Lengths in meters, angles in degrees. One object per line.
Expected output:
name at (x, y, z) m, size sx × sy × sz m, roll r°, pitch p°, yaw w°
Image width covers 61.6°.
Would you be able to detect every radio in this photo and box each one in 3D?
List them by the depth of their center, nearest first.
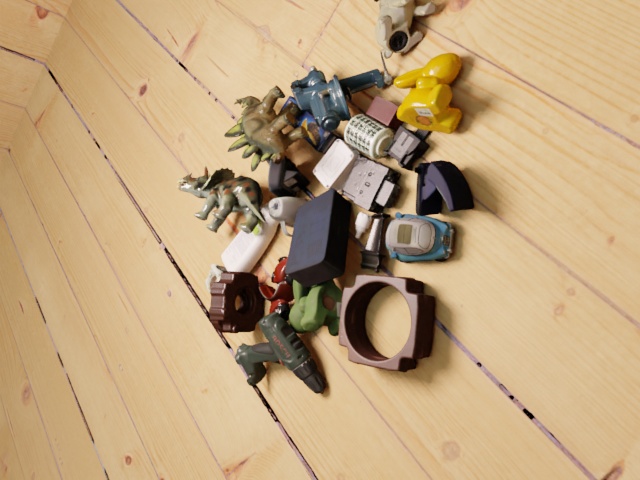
radio at (-0.003, -0.004, 1.287) m, size 0.131 × 0.073 × 0.230 m, roll -25°, pitch 39°, yaw 34°

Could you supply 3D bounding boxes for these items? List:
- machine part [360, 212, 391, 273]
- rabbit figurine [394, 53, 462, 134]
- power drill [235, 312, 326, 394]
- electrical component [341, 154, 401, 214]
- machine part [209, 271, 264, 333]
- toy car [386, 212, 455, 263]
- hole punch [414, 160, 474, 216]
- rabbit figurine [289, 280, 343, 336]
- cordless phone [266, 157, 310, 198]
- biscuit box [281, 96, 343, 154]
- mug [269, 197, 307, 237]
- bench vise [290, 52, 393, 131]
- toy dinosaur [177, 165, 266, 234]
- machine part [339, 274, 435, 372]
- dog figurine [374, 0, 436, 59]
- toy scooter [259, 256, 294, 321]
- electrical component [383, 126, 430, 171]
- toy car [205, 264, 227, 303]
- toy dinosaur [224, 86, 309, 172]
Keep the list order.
machine part at (0.129, 0.004, 1.248) m, size 0.084 × 0.039 × 0.138 m, roll 12°, pitch 88°, yaw 66°
rabbit figurine at (0.251, -0.332, 1.191) m, size 0.163 × 0.121 × 0.173 m, roll 14°, pitch 77°, yaw 49°
power drill at (-0.110, 0.306, 1.354) m, size 0.207 × 0.086 × 0.232 m, roll -29°, pitch 92°, yaw 44°
electrical component at (0.126, -0.128, 1.272) m, size 0.134 × 0.058 × 0.114 m, roll 33°, pitch 105°, yaw 39°
machine part at (-0.217, 0.165, 1.430) m, size 0.056 × 0.179 × 0.179 m, roll -3°, pitch 80°, yaw 36°
toy car at (0.201, -0.004, 1.161) m, size 0.162 × 0.103 × 0.109 m, roll 7°, pitch 87°, yaw 42°
hole punch at (0.260, -0.108, 1.117) m, size 0.092 × 0.142 × 0.115 m, roll 3°, pitch 98°, yaw 41°
rabbit figurine at (-0.026, 0.167, 1.311) m, size 0.170 × 0.121 × 0.159 m, roll -34°, pitch 58°, yaw 47°
cordless phone at (-0.120, -0.203, 1.417) m, size 0.089 × 0.146 × 0.184 m, roll -37°, pitch 73°, yaw 8°
biscuit box at (-0.026, -0.303, 1.425) m, size 0.062 × 0.059 × 0.203 m, roll -55°, pitch 53°, yaw 19°
mug at (-0.084, -0.064, 1.400) m, size 0.081 × 0.107 × 0.109 m, roll -2°, pitch 79°, yaw 40°
bench vise at (0.056, -0.371, 1.329) m, size 0.241 × 0.128 × 0.224 m, roll -19°, pitch 41°, yaw 6°
toy dinosaur at (-0.236, -0.121, 1.491) m, size 0.405 × 0.131 × 0.192 m, roll 6°, pitch 67°, yaw 42°
machine part at (0.146, 0.179, 1.184) m, size 0.201 × 0.087 × 0.201 m, roll 1°, pitch 84°, yaw 40°
dog figurine at (0.166, -0.548, 1.302) m, size 0.172 × 0.121 × 0.191 m, roll -51°, pitch 41°, yaw 17°
toy scooter at (-0.105, 0.115, 1.408) m, size 0.135 × 0.075 × 0.183 m, roll 26°, pitch 96°, yaw 52°
electrical component at (0.210, -0.225, 1.227) m, size 0.119 × 0.047 × 0.075 m, roll -53°, pitch 55°, yaw 21°
toy car at (-0.288, 0.134, 1.529) m, size 0.073 × 0.056 × 0.202 m, roll -68°, pitch 25°, yaw 16°
toy dinosaur at (-0.151, -0.297, 1.379) m, size 0.198 × 0.105 × 0.472 m, roll -35°, pitch 35°, yaw 12°
